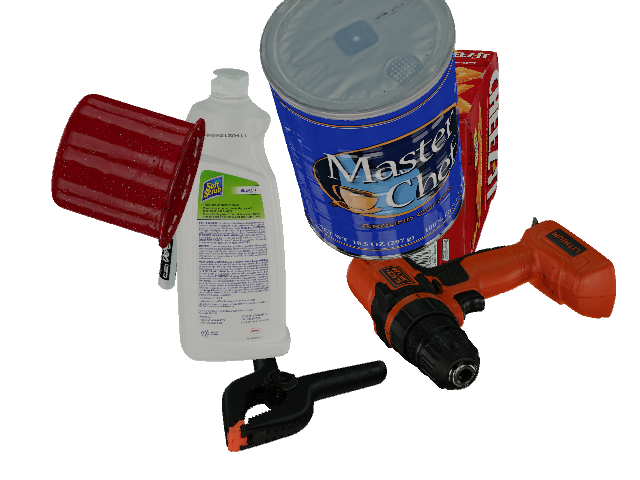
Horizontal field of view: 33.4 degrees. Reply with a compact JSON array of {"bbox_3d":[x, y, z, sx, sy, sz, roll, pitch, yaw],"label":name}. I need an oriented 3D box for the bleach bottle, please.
[{"bbox_3d":[-0.072,-0.021,0.919,0.102,0.251,0.068,-2,22,-15],"label":"bleach bottle"}]

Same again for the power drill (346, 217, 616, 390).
[{"bbox_3d":[0.132,0.045,0.838,0.187,0.057,0.185,-11,28,-17],"label":"power drill"}]

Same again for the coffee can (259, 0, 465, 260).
[{"bbox_3d":[0.029,-0.068,0.611,0.103,0.102,0.140,0,-33,10],"label":"coffee can"}]

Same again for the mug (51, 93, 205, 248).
[{"bbox_3d":[-0.130,-0.055,0.738,0.081,0.093,0.117,17,22,0],"label":"mug"}]

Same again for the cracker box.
[{"bbox_3d":[0.123,-0.074,1.010,0.072,0.164,0.213,5,27,15],"label":"cracker box"}]

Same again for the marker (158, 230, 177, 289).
[{"bbox_3d":[-0.164,0.006,1.171,0.020,0.121,0.020,8,42,-7],"label":"marker"}]

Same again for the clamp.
[{"bbox_3d":[-0.030,0.156,1.108,0.165,0.036,0.209,11,26,15],"label":"clamp"}]
